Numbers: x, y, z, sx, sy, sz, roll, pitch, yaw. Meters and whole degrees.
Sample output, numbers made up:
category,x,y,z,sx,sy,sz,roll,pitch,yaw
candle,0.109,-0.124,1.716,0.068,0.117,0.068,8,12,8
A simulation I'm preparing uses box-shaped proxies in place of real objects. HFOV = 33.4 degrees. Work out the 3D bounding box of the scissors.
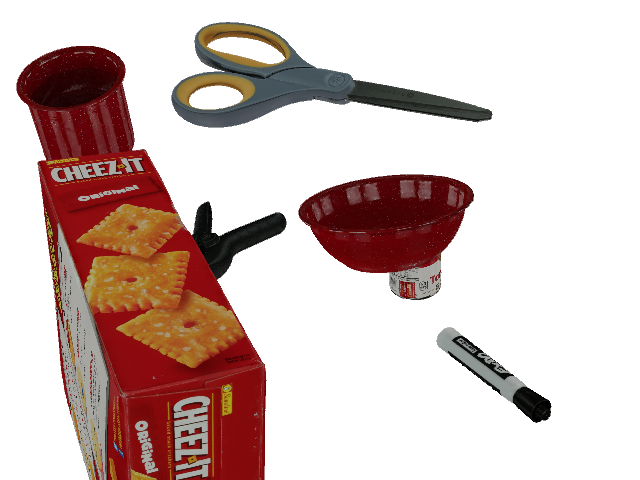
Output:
category,x,y,z,sx,sy,sz,roll,pitch,yaw
scissors,-0.007,-0.084,0.650,0.202,0.096,0.016,27,-31,27

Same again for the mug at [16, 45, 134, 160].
category,x,y,z,sx,sy,sz,roll,pitch,yaw
mug,-0.213,-0.119,0.943,0.093,0.081,0.117,-14,45,-9

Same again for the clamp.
category,x,y,z,sx,sy,sz,roll,pitch,yaw
clamp,-0.116,0.008,1.218,0.120,0.039,0.171,-2,34,25

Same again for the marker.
category,x,y,z,sx,sy,sz,roll,pitch,yaw
marker,0.129,0.100,0.799,0.020,0.020,0.121,0,23,-32

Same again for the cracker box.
category,x,y,z,sx,sy,sz,roll,pitch,yaw
cracker box,-0.092,0.071,0.564,0.072,0.164,0.214,-9,34,-19

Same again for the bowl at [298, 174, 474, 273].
category,x,y,z,sx,sy,sz,roll,pitch,yaw
bowl,0.063,-0.012,0.984,0.162,0.055,0.162,-7,19,2

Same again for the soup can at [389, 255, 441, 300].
category,x,y,z,sx,sy,sz,roll,pitch,yaw
soup can,0.116,0.015,1.328,0.068,0.102,0.068,-4,34,2
